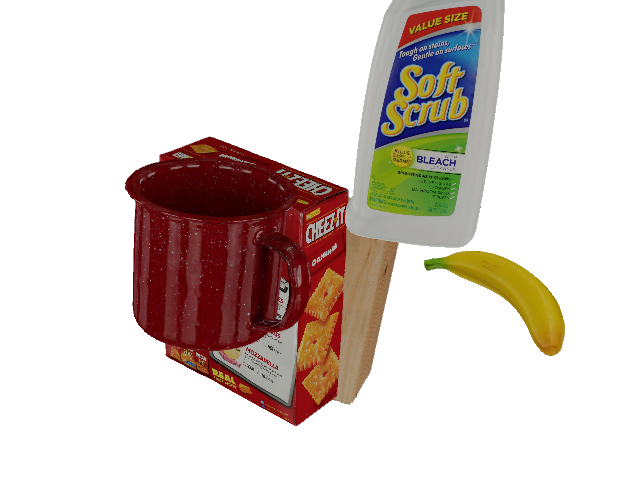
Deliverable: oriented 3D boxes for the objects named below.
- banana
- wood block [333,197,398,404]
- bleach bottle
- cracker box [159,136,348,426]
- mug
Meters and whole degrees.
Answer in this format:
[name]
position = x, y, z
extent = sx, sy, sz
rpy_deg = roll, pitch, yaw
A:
[banana]
position = 0.188, 0.054, 1.063
extent = 0.069, 0.037, 0.198
rpy_deg = -33, 36, -16
[wood block]
position = 0.024, 0.065, 1.198
extent = 0.090, 0.206, 0.090
rpy_deg = 16, 23, 12
[bleach bottle]
position = 0.075, -0.122, 0.752
extent = 0.102, 0.251, 0.068
rpy_deg = 8, 26, 11
[cracker box]
position = -0.060, 0.034, 0.943
extent = 0.164, 0.214, 0.071
rpy_deg = 23, 34, 32
[mug]
position = -0.052, 0.011, 0.581
extent = 0.117, 0.081, 0.093
rpy_deg = 22, 28, 32
